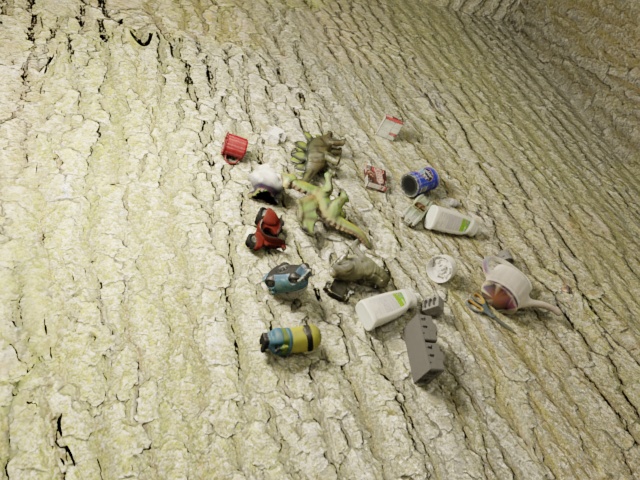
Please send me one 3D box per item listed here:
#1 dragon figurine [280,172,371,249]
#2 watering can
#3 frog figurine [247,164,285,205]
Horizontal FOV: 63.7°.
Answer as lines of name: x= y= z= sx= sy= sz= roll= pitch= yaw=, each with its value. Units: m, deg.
dragon figurine: x=0.006 y=-0.092 z=1.834 sx=0.246 sy=0.120 sz=0.411 roll=-33 pitch=84 yaw=-41
watering can: x=0.744 y=0.202 z=1.942 sx=0.350 sy=0.101 sz=0.228 roll=43 pitch=48 yaw=15
frog figurine: x=-0.192 y=-0.222 z=1.870 sx=0.137 sy=0.120 sz=0.163 roll=4 pitch=59 yaw=2
